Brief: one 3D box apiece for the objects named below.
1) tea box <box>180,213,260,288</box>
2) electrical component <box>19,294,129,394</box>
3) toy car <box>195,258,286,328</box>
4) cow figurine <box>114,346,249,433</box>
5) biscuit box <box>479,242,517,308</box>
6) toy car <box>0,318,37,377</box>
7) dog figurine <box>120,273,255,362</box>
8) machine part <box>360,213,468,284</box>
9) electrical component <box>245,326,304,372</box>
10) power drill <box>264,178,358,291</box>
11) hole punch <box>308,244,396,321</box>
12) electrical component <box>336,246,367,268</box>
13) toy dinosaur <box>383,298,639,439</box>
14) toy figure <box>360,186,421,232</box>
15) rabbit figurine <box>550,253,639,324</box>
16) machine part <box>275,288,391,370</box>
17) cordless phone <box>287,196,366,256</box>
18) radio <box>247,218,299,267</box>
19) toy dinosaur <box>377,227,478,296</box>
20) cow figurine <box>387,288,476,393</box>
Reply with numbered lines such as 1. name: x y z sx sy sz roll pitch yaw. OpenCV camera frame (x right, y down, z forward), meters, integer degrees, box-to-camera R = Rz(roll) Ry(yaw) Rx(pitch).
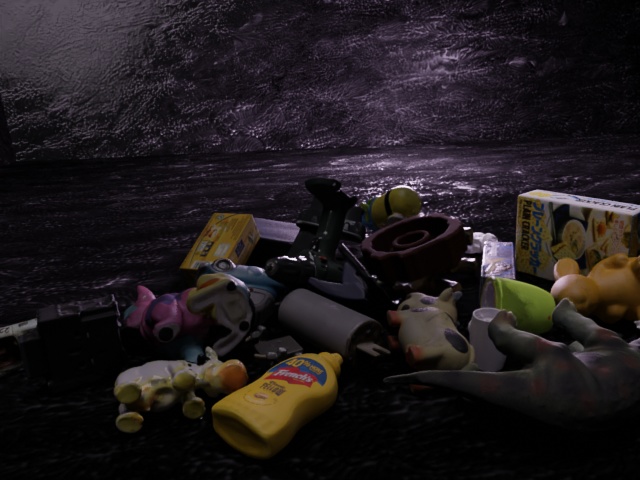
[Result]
1. tea box: -0.202 0.023 1.105 0.098 0.068 0.170 5 44 21
2. electrical component: -0.351 0.149 0.769 0.134 0.114 0.058 -13 16 -26
3. toy car: -0.135 0.103 0.917 0.162 0.109 0.103 8 40 -12
4. cow figurine: -0.183 0.186 0.706 0.167 0.068 0.098 -9 12 -18
5. biscuit box: 0.329 0.060 0.996 0.059 0.062 0.203 4 20 17
6. toy car: -0.460 0.162 0.816 0.202 0.073 0.056 -14 17 -28
7. dog figurine: -0.219 0.114 0.844 0.191 0.108 0.219 -38 27 -20
8. machine part: 0.157 0.013 0.906 0.179 0.056 0.179 -17 18 6
9. electrical component: -0.065 0.162 0.786 0.078 0.045 0.102 -11 20 -18
10. power drill: -0.002 -0.003 0.951 0.086 0.207 0.231 -7 -23 33
11. hole punch: 0.053 0.086 0.884 0.092 0.142 0.116 -41 55 -5
12. electrical component: 0.047 0.045 1.125 0.075 0.047 0.119 -18 24 -38
13. toy dinosaur: 0.295 0.162 0.619 0.405 0.131 0.192 -16 20 -16
14. toy figure: 0.141 -0.062 1.149 0.082 0.089 0.180 -20 7 -26
15. rabbit figurine: 0.434 0.074 0.841 0.173 0.121 0.162 -9 14 -15
16. machine part: 0.014 0.131 0.816 0.079 0.079 0.243 -17 21 -35
17. cordless phone: 0.013 0.002 1.085 0.147 0.088 0.184 15 38 7
18. radio: -0.108 0.007 1.232 0.230 0.073 0.131 10 21 32
19. toy dinosaur: 0.207 0.026 1.068 0.199 0.105 0.471 1 14 26
20. cow figurine: 0.163 0.131 0.774 0.127 0.085 0.195 -4 21 -7
